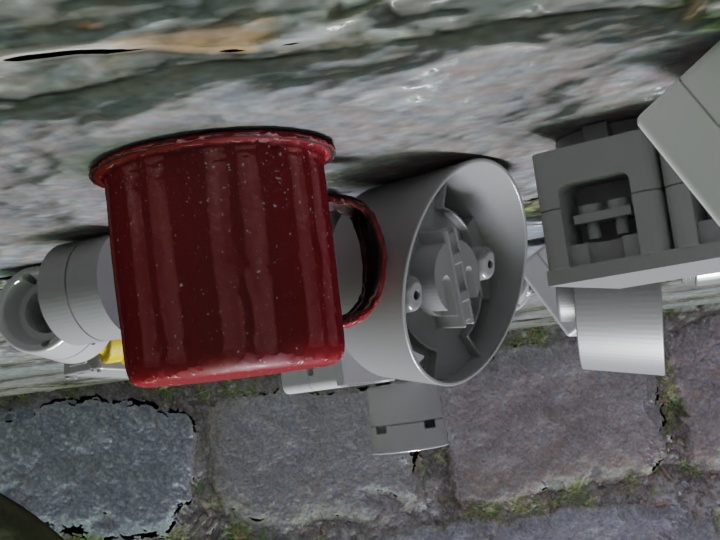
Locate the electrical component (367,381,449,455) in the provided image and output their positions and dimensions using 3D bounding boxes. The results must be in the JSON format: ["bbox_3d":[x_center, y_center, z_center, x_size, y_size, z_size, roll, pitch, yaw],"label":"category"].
[{"bbox_3d":[0.032,0.103,0.760,0.055,0.047,0.055,-7,174,-1],"label":"electrical component"}]

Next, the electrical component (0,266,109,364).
[{"bbox_3d":[-0.176,0.025,0.622,0.055,0.055,0.047,-9,170,11],"label":"electrical component"}]

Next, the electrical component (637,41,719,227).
[{"bbox_3d":[0.141,-0.046,0.331,0.076,0.065,0.047,-45,154,29],"label":"electrical component"}]

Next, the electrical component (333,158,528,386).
[{"bbox_3d":[0.034,0.003,0.485,0.064,0.099,0.099,-5,177,41],"label":"electrical component"}]

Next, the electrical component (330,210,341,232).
[{"bbox_3d":[-0.030,0.000,0.529,0.062,0.061,0.096,-9,174,13],"label":"electrical component"}]

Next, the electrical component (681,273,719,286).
[{"bbox_3d":[0.288,-0.007,0.927,0.062,0.043,0.043,-8,174,14],"label":"electrical component"}]

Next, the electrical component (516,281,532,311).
[{"bbox_3d":[0.112,0.007,0.847,0.048,0.048,0.062,-8,167,7],"label":"electrical component"}]

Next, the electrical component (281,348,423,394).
[{"bbox_3d":[0.008,0.034,0.754,0.062,0.089,0.150,-12,172,38],"label":"electrical component"}]

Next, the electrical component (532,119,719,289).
[{"bbox_3d":[0.155,-0.035,0.424,0.150,0.061,0.089,-11,173,31],"label":"electrical component"}]

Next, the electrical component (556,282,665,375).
[{"bbox_3d":[0.150,0.010,0.647,0.060,0.108,0.108,-3,175,15],"label":"electrical component"}]

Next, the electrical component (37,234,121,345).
[{"bbox_3d":[-0.094,0.008,0.564,0.074,0.052,0.138,-10,174,25],"label":"electrical component"}]

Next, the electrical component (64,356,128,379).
[{"bbox_3d":[-0.201,0.058,0.889,0.096,0.061,0.062,8,165,-41],"label":"electrical component"}]

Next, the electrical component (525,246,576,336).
[{"bbox_3d":[0.171,0.001,0.800,0.077,0.065,0.047,-40,162,18],"label":"electrical component"}]
